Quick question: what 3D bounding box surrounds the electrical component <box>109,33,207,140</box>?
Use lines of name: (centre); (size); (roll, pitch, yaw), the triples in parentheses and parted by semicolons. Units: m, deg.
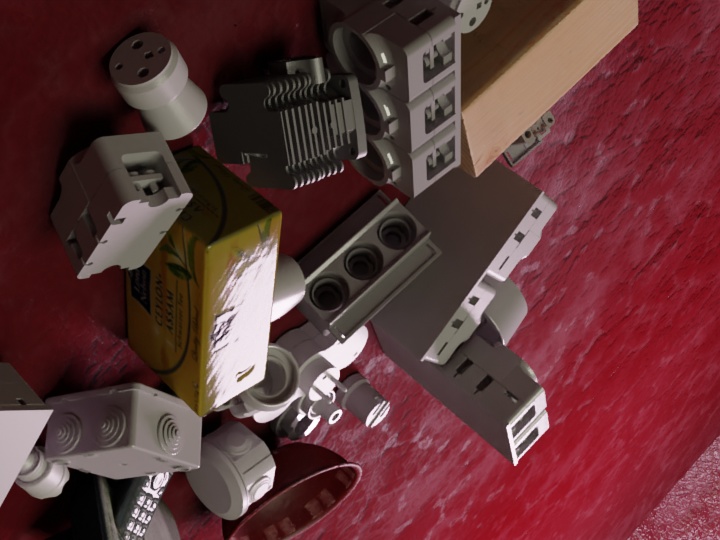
electrical component: (-0.125, -0.114, 0.669); (0.045, 0.045, 0.055); (-45, 150, -11)

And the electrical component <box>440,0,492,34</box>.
electrical component: (0.066, -0.210, 0.816); (0.045, 0.055, 0.045); (-34, 146, -27)

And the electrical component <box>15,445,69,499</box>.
electrical component: (-0.246, 0.147, 0.806); (0.035, 0.035, 0.061); (-44, 147, -13)

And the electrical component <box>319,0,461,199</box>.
electrical component: (0.022, -0.136, 0.803); (0.062, 0.089, 0.150); (-38, 148, -22)

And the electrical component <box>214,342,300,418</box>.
electrical component: (-0.085, 0.092, 0.906); (0.078, 0.058, 0.057); (-21, 178, -28)

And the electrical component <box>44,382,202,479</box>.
electrical component: (-0.176, 0.123, 0.806); (0.100, 0.100, 0.048); (35, 48, -55)

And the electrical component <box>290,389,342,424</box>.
electrical component: (-0.044, 0.121, 1.027); (0.043, 0.062, 0.043); (-35, 147, -27)

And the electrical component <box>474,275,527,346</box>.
electrical component: (0.123, 0.028, 1.113); (0.060, 0.108, 0.108); (-47, 151, -19)

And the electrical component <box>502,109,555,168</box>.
electrical component: (0.138, -0.138, 0.974); (0.042, 0.064, 0.081); (-40, 108, -18)

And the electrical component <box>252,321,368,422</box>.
electrical component: (-0.044, 0.094, 0.984); (0.138, 0.074, 0.052); (-34, 146, -27)

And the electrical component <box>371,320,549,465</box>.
electrical component: (0.101, 0.096, 1.070); (0.060, 0.186, 0.105); (-44, 151, -13)

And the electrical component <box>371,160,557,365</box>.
electrical component: (0.086, -0.017, 1.008); (0.186, 0.105, 0.060); (-55, 151, 7)

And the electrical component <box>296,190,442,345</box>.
electrical component: (0.000, 0.000, 0.948); (0.121, 0.078, 0.063); (-42, 172, -16)

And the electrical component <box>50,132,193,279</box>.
electrical component: (-0.154, -0.044, 0.679); (0.050, 0.055, 0.089); (-13, 157, -42)

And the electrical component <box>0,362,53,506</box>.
electrical component: (-0.285, 0.133, 0.708); (0.089, 0.062, 0.150); (10, 115, -57)

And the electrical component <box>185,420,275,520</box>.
electrical component: (-0.119, 0.180, 0.974); (0.051, 0.080, 0.080); (-31, 145, -40)

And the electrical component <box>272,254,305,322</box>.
electrical component: (-0.091, 0.032, 0.880); (0.077, 0.044, 0.079); (-22, 140, -41)

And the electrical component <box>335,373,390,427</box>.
electrical component: (0.003, 0.137, 1.125); (0.040, 0.046, 0.040); (-35, 147, -27)
